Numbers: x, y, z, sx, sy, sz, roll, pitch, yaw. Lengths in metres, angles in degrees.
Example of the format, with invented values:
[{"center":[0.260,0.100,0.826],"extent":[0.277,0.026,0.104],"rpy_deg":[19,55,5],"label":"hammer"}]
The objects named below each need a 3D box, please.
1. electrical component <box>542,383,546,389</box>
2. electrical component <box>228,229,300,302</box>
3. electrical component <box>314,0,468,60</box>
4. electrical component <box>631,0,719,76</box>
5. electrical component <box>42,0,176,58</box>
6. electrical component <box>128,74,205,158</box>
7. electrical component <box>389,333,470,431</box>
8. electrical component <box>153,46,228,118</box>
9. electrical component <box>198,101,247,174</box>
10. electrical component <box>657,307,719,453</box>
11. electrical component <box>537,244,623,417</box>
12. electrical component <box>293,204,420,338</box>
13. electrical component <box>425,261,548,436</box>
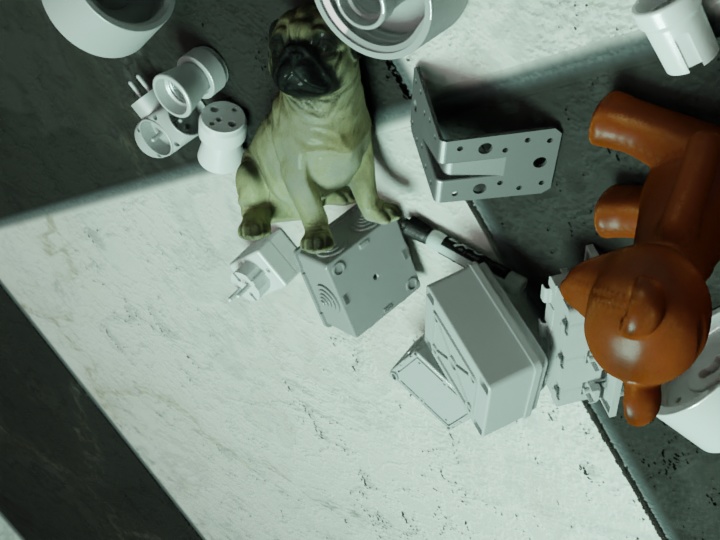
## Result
[{"center":[0.149,0.091,0.955],"extent":[0.040,0.040,0.078],"rpy_deg":[42,147,2],"label":"electrical component"},{"center":[-0.105,0.006,1.093],"extent":[0.047,0.076,0.066],"rpy_deg":[51,146,-12],"label":"electrical component"},{"center":[0.015,-0.198,0.747],"extent":[0.108,0.060,0.108],"rpy_deg":[23,139,22],"label":"electrical component"},{"center":[0.191,-0.146,0.649],"extent":[0.040,0.040,0.046],"rpy_deg":[-3,131,48],"label":"electrical component"},{"center":[-0.206,-0.239,0.903],"extent":[0.060,0.108,0.108],"rpy_deg":[-18,114,47],"label":"electrical component"},{"center":[-0.194,-0.153,1.039],"extent":[0.079,0.044,0.077],"rpy_deg":[53,146,-14],"label":"electrical component"},{"center":[0.088,0.100,1.010],"extent":[0.096,0.061,0.061],"rpy_deg":[43,147,0],"label":"electrical component"},{"center":[-0.151,-0.169,0.966],"extent":[0.045,0.055,0.045],"rpy_deg":[28,144,23],"label":"electrical component"},{"center":[-0.129,-0.123,1.003],"extent":[0.045,0.045,0.055],"rpy_deg":[33,145,15],"label":"electrical component"},{"center":[0.265,0.081,0.766],"extent":[0.060,0.108,0.108],"rpy_deg":[41,147,-8],"label":"electrical component"},{"center":[0.178,0.052,0.849],"extent":[0.121,0.063,0.078],"rpy_deg":[86,169,-46],"label":"electrical component"},{"center":[0.000,0.000,0.958],"extent":[0.048,0.100,0.099],"rpy_deg":[24,144,48],"label":"electrical component"},{"center":[0.102,0.067,0.896],"extent":[0.108,0.056,0.108],"rpy_deg":[60,168,27],"label":"electrical component"}]
